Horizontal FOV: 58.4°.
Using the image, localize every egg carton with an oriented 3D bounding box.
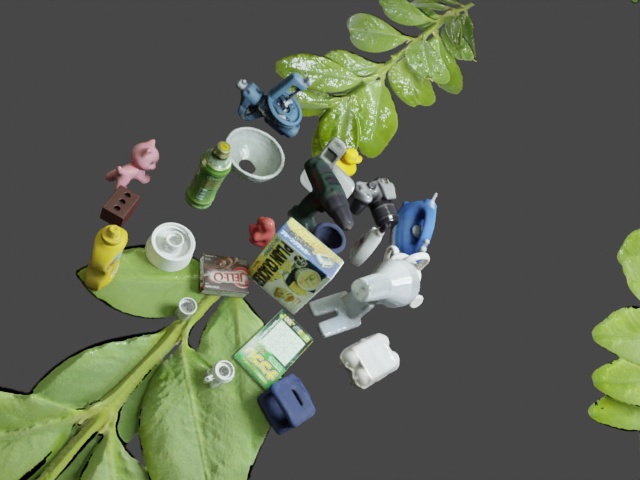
[{"bbox_3d":[0.121,0.292,1.394,0.151,0.069,0.107,-22,74,-37],"label":"egg carton"}]

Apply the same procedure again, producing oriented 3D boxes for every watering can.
[{"bbox_3d":[0.217,0.092,1.490,0.101,0.193,0.173,-27,77,-38],"label":"watering can"}]

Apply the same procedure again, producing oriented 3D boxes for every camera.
[{"bbox_3d":[0.166,-0.103,1.641,0.143,0.100,0.136,-7,66,-32],"label":"camera"}]

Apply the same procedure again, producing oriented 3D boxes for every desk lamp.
[{"bbox_3d":[0.112,0.139,1.389,0.204,0.213,0.118,-14,70,-35],"label":"desk lamp"}]

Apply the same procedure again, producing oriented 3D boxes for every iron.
[{"bbox_3d":[0.280,-0.014,1.625,0.119,0.141,0.258,24,53,-15],"label":"iron"}]

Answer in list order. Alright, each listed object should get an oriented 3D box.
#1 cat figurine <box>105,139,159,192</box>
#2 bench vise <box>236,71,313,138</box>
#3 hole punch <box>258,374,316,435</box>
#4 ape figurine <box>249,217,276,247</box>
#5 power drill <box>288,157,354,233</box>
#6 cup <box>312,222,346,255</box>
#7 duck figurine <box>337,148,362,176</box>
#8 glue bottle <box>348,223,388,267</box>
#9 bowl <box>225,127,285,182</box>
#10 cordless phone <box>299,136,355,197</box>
[{"bbox_3d":[-0.428,-0.180,1.337,0.067,0.117,0.128,47,50,4],"label":"cat figurine"},{"bbox_3d":[-0.124,-0.388,1.571,0.208,0.219,0.121,11,57,-23],"label":"bench vise"},{"bbox_3d":[-0.065,0.348,1.241,0.101,0.091,0.108,-24,75,-37],"label":"hole punch"},{"bbox_3d":[-0.139,-0.026,1.425,0.076,0.092,0.078,42,50,0],"label":"ape figurine"},{"bbox_3d":[-0.001,-0.084,1.464,0.076,0.208,0.229,-6,65,-32],"label":"power drill"},{"bbox_3d":[0.014,0.005,1.492,0.092,0.094,0.118,40,50,-2],"label":"cup"},{"bbox_3d":[0.073,-0.237,1.679,0.105,0.086,0.077,11,57,-24],"label":"duck figurine"},{"bbox_3d":[0.133,0.002,1.511,0.037,0.173,0.078,26,52,-13],"label":"glue bottle"},{"bbox_3d":[-0.183,-0.214,1.526,0.168,0.074,0.167,14,56,-22],"label":"bowl"},{"bbox_3d":[0.040,-0.186,1.564,0.147,0.184,0.094,38,50,-4],"label":"cordless phone"}]
